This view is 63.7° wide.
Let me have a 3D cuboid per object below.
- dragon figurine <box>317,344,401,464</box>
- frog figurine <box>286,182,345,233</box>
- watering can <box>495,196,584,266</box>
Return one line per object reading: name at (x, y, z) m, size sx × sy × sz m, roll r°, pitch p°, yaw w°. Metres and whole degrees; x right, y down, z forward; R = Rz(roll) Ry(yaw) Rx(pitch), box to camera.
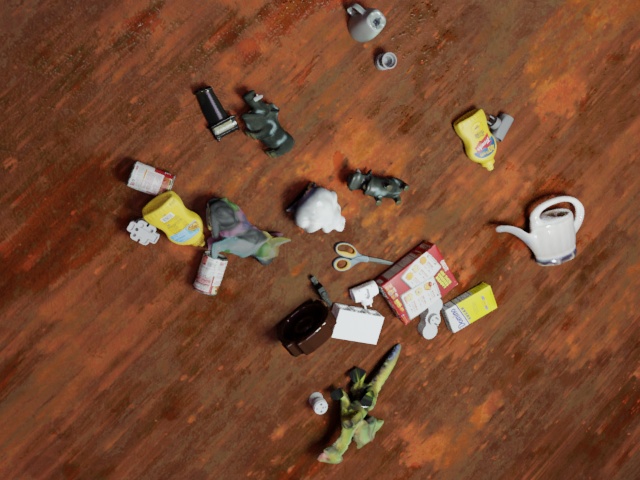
dragon figurine at (0.144, 0.533, 1.616) m, size 0.416 × 0.123 × 0.237 m, roll -38°, pitch 133°, yaw -26°
frog figurine at (0.004, -0.072, 1.429) m, size 0.158 × 0.121 × 0.139 m, roll 41°, pitch 67°, yaw -10°
watering can at (0.728, -0.015, 1.689) m, size 0.349 × 0.105 × 0.221 m, roll -20°, pitch 108°, yaw -15°
